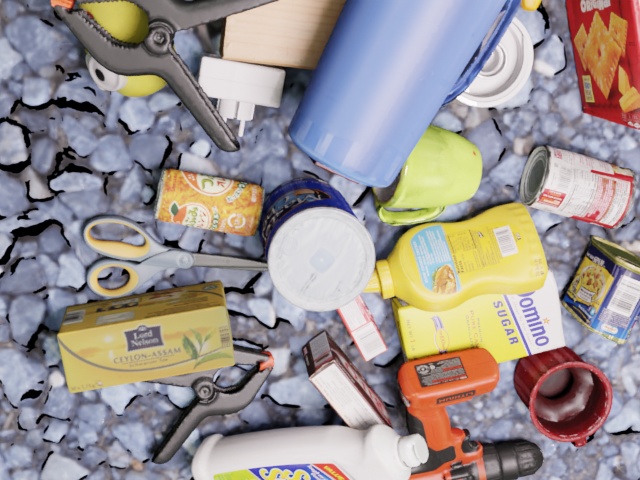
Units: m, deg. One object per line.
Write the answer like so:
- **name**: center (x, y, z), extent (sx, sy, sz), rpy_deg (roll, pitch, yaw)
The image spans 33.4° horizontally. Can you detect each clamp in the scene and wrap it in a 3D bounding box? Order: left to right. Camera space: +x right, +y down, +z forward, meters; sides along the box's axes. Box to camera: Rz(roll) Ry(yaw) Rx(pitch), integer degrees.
- **clamp**: center (-0.142, -0.175, 0.973), extent (0.210, 0.036, 0.165), rpy_deg (12, 106, -5)
- **clamp**: center (-0.127, 0.170, 1.152), extent (0.171, 0.039, 0.120), rpy_deg (-14, 107, -4)

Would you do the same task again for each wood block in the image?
- **wood block**: center (0.010, -0.212, 1.040), extent (0.206, 0.090, 0.091), rpy_deg (6, 103, -9)

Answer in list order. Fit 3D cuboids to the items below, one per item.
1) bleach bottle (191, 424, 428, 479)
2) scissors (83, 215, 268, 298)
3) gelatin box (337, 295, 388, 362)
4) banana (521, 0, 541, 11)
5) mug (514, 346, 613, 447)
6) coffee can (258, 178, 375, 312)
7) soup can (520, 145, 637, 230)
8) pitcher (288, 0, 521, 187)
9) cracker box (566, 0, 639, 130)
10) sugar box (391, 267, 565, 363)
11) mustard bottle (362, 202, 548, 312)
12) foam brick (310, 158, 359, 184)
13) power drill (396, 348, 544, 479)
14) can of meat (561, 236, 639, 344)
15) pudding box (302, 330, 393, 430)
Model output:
- **bleach bottle**: center (-0.007, 0.232, 1.111), extent (0.251, 0.068, 0.102), rpy_deg (-18, 113, 30)
- **scissors**: center (-0.157, 0.035, 1.124), extent (0.201, 0.016, 0.096), rpy_deg (21, 103, -12)
- **gelatin box**: center (0.036, 0.074, 1.130), extent (0.030, 0.073, 0.089), rpy_deg (-28, 106, 1)
- **banana**: center (0.195, -0.329, 1.056), extent (0.069, 0.037, 0.198), rpy_deg (-30, 111, -11)
- **mug**: center (0.268, 0.174, 1.182), extent (0.093, 0.081, 0.117), rpy_deg (-24, 106, -1)
- **coffee can**: center (-0.007, 0.001, 1.069), extent (0.102, 0.140, 0.103), rpy_deg (-2, 105, -7)
- **soup can**: center (0.272, -0.056, 1.127), extent (0.102, 0.068, 0.068), rpy_deg (14, 103, -10)
- **pitcher**: center (0.079, -0.171, 0.955), extent (0.149, 0.145, 0.243), rpy_deg (28, 103, -1)
- **cracker box**: center (0.297, -0.220, 1.036), extent (0.072, 0.164, 0.214), rpy_deg (-16, 107, -5)
- **sugar box**: center (0.174, 0.090, 1.166), extent (0.176, 0.048, 0.093), rpy_deg (-14, 106, -2)
- **mustard bottle**: center (0.135, 0.025, 1.124), extent (0.191, 0.058, 0.096), rpy_deg (-13, 65, -3)
- **foam brick**: center (0.029, -0.105, 1.092), extent (0.053, 0.051, 0.078), rpy_deg (23, 101, -12)
- **power drill**: center (0.157, 0.207, 1.164), extent (0.184, 0.057, 0.188), rpy_deg (-11, 125, -6)
- **can of meat**: center (0.310, 0.053, 1.145), extent (0.057, 0.102, 0.084), rpy_deg (21, 104, -13)
- **pudding box**: center (0.030, 0.161, 1.144), extent (0.039, 0.090, 0.113), rpy_deg (-39, 106, 5)
